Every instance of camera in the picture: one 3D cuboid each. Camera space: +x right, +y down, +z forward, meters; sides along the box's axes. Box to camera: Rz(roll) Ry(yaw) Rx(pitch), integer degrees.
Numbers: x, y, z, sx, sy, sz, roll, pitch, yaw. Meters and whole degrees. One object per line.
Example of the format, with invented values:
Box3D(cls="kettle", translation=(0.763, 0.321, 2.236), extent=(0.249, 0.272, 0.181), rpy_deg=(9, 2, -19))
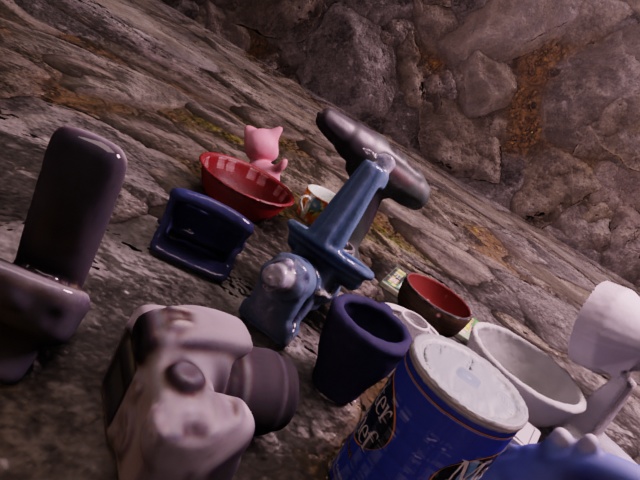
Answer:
Box3D(cls="camera", translation=(-0.075, 0.112, 0.422), extent=(0.137, 0.100, 0.142), rpy_deg=(16, 23, -34))

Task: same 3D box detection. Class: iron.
Box3D(cls="iron", translation=(0.248, 0.246, 0.489), extent=(0.257, 0.141, 0.119), rpy_deg=(38, 21, 23))

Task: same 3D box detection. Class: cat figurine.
Box3D(cls="cat figurine", translation=(-0.098, -0.147, 1.016), extent=(0.067, 0.117, 0.127), rpy_deg=(12, 26, -42))

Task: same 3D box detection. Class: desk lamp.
Box3D(cls="desk lamp", translation=(0.398, 0.188, 0.740), extent=(0.118, 0.213, 0.202), rpy_deg=(9, 28, -46))

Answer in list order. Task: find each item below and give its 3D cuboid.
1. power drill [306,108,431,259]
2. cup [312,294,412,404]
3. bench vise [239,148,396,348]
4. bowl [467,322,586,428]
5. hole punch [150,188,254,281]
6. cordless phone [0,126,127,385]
Box3D(cls="power drill", translation=(0.054, -0.075, 0.914), extent=(0.230, 0.208, 0.075), rpy_deg=(21, 21, -24))
Box3D(cls="cup", translation=(0.037, 0.113, 0.590), extent=(0.091, 0.095, 0.118), rpy_deg=(33, 19, 10))
Box3D(cls="bench vise", translation=(0.016, 0.008, 0.633), extent=(0.121, 0.219, 0.207), rpy_deg=(29, 19, -3))
Box3D(cls="bowl", translation=(0.251, 0.187, 0.745), extent=(0.168, 0.074, 0.167), rpy_deg=(26, 19, -10))
Box3D(cls="hole punch", translation=(-0.137, -0.021, 0.683), extent=(0.109, 0.091, 0.101), rpy_deg=(26, 19, -11))
Box3D(cls="cordless phone", translation=(-0.218, -0.009, 0.392), extent=(0.148, 0.185, 0.094), rpy_deg=(23, 20, -18))
